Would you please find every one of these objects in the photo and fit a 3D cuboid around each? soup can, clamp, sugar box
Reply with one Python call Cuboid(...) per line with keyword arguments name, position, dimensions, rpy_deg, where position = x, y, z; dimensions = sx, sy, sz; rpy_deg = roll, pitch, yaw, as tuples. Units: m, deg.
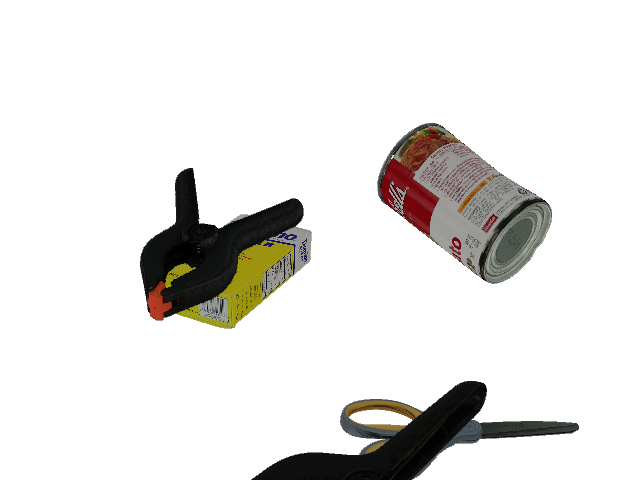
Cuboid(name="soup can", position=(0.098, -0.026, 0.726), dimensions=(0.068, 0.069, 0.102), rpy_deg=(0, 33, -50))
Cuboid(name="clamp", position=(-0.105, -0.002, 0.896), dimensions=(0.120, 0.039, 0.171), rpy_deg=(19, 41, 26))
Cuboid(name="sugar box", position=(-0.089, 0.028, 1.130), dimensions=(0.093, 0.048, 0.176), rpy_deg=(14, 31, 22))
Cuboid(name="clamp", position=(0.030, 0.150, 0.635), dimensions=(0.210, 0.036, 0.164), rpy_deg=(-7, 30, -1))

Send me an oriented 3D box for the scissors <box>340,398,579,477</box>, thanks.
Cuboid(name="scissors", position=(0.114, 0.170, 0.879), dimensions=(0.202, 0.016, 0.096), rpy_deg=(8, 36, 5))
